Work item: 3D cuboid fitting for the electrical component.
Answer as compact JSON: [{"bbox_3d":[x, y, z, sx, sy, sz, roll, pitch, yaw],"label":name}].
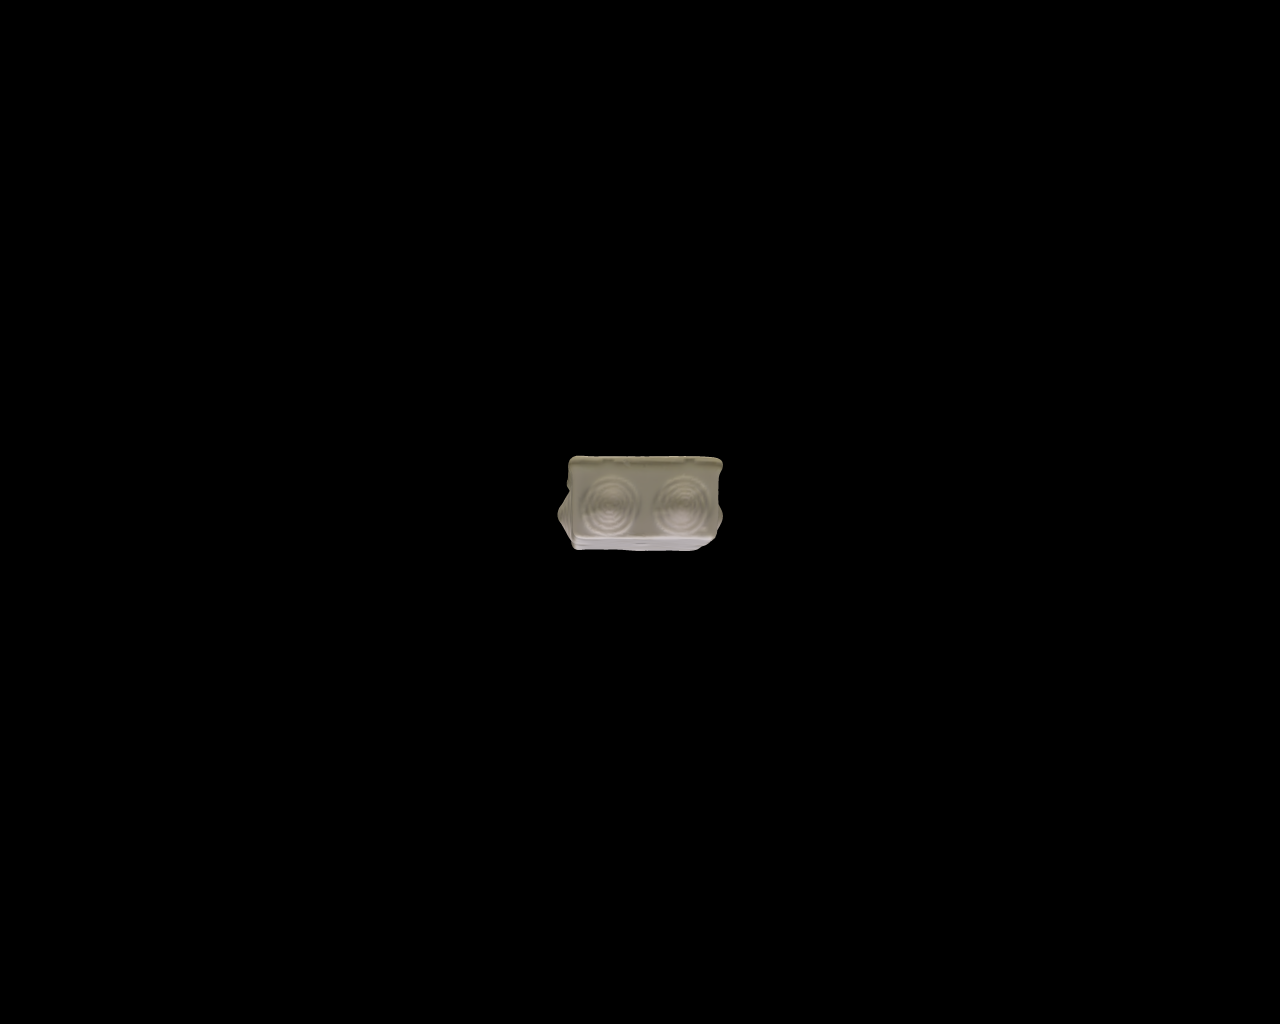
[{"bbox_3d":[0.001,-0.003,0.650,0.100,0.048,0.099,1,-7,-5],"label":"electrical component"}]
